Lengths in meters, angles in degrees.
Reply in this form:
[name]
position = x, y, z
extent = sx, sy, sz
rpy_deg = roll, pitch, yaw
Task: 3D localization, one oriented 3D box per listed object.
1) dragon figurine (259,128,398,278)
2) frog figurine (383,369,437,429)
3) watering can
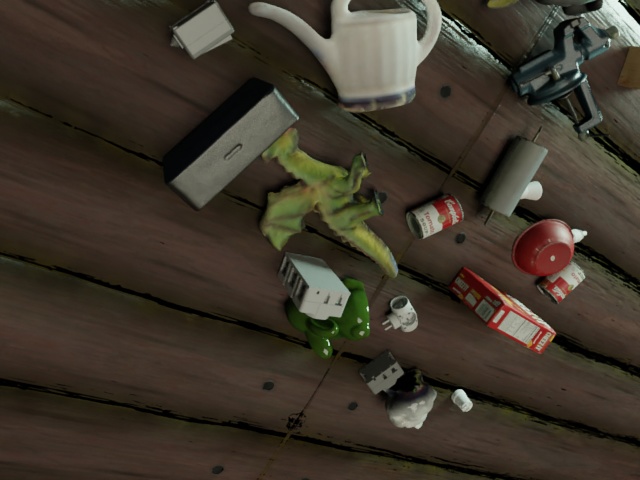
[dragon figurine]
position = 0.003, -0.051, 1.012
extent = 0.242, 0.125, 0.402
rpy_deg = -16, 118, 5
[frog figurine]
position = 0.232, 0.421, 1.289
extent = 0.139, 0.123, 0.157
rpy_deg = -28, 111, -30
[watering can]
position = 0.056, -0.326, 0.886
extent = 0.349, 0.105, 0.220
rpy_deg = -14, 118, -17
